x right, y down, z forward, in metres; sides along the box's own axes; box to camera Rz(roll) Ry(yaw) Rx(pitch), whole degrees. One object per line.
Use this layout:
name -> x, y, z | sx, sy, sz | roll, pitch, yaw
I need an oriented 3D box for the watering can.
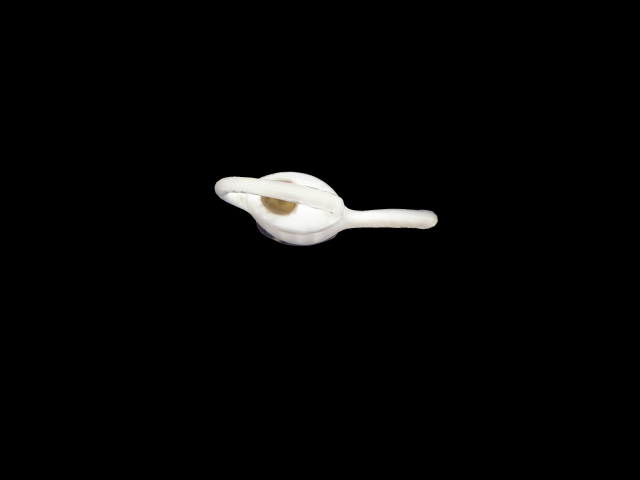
watering can -> 0.003, -0.043, 0.850 | 0.348, 0.105, 0.222 | 12, -9, 2
